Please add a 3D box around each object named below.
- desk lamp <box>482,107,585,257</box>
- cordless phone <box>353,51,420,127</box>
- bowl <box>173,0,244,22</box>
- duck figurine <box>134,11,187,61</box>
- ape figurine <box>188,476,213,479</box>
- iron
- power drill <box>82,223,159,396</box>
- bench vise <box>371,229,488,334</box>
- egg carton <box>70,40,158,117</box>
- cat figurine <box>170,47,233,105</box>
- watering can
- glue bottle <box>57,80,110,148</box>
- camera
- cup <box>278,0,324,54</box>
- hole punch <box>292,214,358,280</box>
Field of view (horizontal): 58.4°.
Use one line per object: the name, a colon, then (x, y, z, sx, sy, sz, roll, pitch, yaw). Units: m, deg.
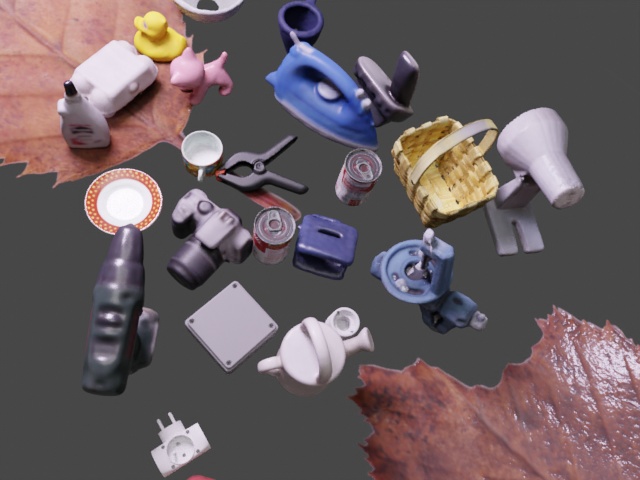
desk lamp: (0.388, -0.102, 1.046, 0.118, 0.213, 0.203, -7, 69, -12)
cordless phone: (0.134, -0.320, 1.106, 0.094, 0.185, 0.147, -32, 76, -20)
bowl: (-0.230, -0.506, 1.177, 0.167, 0.074, 0.167, 4, 67, -9)
duck figurine: (-0.312, -0.403, 1.113, 0.104, 0.086, 0.077, 13, 66, -4)
ape figurine: (-0.167, 0.373, 0.817, 0.078, 0.092, 0.076, -25, 74, -18)
iron: (0.025, -0.284, 1.095, 0.258, 0.141, 0.119, 38, 67, 6)
power drill: (-0.287, 0.116, 0.838, 0.075, 0.208, 0.229, 6, 67, -7)
bench vise: (0.198, 0.059, 0.942, 0.207, 0.219, 0.121, 21, 66, -1)
egg carton: (-0.382, -0.301, 1.068, 0.107, 0.069, 0.150, 36, 67, 6)
cat figurine: (-0.227, -0.316, 1.076, 0.128, 0.117, 0.067, -27, 75, -19)
watering can: (-0.005, 0.172, 0.873, 0.173, 0.194, 0.101, -33, 77, -20)
glue bottle: (-0.409, -0.214, 0.971, 0.078, 0.173, 0.037, -7, 69, -12)
camera: (-0.202, 0.003, 0.958, 0.143, 0.100, 0.137, 38, 67, 6)
cup: (-0.039, -0.431, 1.169, 0.091, 0.095, 0.118, 21, 66, -1)
hole punch: (0.009, 0.004, 1.001, 0.108, 0.091, 0.101, 16, 66, -3)
